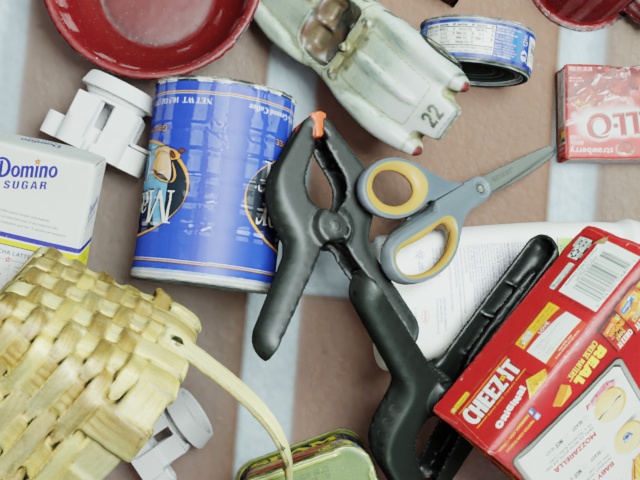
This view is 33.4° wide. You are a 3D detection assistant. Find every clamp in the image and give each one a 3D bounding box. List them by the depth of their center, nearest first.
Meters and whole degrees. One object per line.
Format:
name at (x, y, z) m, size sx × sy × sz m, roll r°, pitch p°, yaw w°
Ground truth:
clamp at (-0.005, 0.001, 0.714) m, size 0.120 × 0.039 × 0.171 m, roll -10°, pitch 79°, yaw -34°
clamp at (0.088, 0.093, 0.724) m, size 0.164 × 0.036 × 0.210 m, roll -16°, pitch 124°, yaw -27°

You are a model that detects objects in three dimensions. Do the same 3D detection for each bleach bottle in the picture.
bleach bottle at (0.165, 0.038, 0.788) m, size 0.250 × 0.068 × 0.102 m, roll -3°, pitch 87°, yaw -5°

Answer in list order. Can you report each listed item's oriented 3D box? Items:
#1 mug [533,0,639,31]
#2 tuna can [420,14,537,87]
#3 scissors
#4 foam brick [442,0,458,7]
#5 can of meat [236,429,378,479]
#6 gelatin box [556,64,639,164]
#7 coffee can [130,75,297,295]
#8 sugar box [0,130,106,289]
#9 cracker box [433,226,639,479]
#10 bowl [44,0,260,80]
mug at (0.217, -0.203, 0.796) m, size 0.093 × 0.081 × 0.117 m, roll -44°, pitch 89°, yaw -5°
tuna can at (0.114, -0.138, 0.785) m, size 0.086 × 0.086 × 0.034 m, roll 7°, pitch 87°, yaw -2°
scissors at (0.096, -0.046, 0.761) m, size 0.096 × 0.016 × 0.201 m, roll 51°, pitch 54°, yaw -9°
foam brick at (0.104, -0.227, 0.807) m, size 0.053 × 0.051 × 0.078 m, roll 32°, pitch 85°, yaw 0°
can of meat at (-0.009, 0.177, 0.757) m, size 0.102 × 0.084 × 0.057 m, roll -19°, pitch 87°, yaw -4°
gelatin box at (0.227, -0.096, 0.815) m, size 0.089 × 0.030 × 0.073 m, roll 1°, pitch 86°, yaw -3°
coffee can at (-0.075, -0.036, 0.759) m, size 0.103 × 0.103 × 0.140 m, roll 7°, pitch 85°, yaw -3°
sugar box at (-0.213, 0.016, 0.754) m, size 0.093 × 0.048 × 0.176 m, roll 14°, pitch 102°, yaw -3°
cracker box at (0.200, 0.117, 0.730) m, size 0.164 × 0.072 × 0.213 m, roll -50°, pitch 125°, yaw -4°
bowl at (-0.122, -0.193, 0.792) m, size 0.162 × 0.055 × 0.162 m, roll 0°, pitch 86°, yaw -3°
